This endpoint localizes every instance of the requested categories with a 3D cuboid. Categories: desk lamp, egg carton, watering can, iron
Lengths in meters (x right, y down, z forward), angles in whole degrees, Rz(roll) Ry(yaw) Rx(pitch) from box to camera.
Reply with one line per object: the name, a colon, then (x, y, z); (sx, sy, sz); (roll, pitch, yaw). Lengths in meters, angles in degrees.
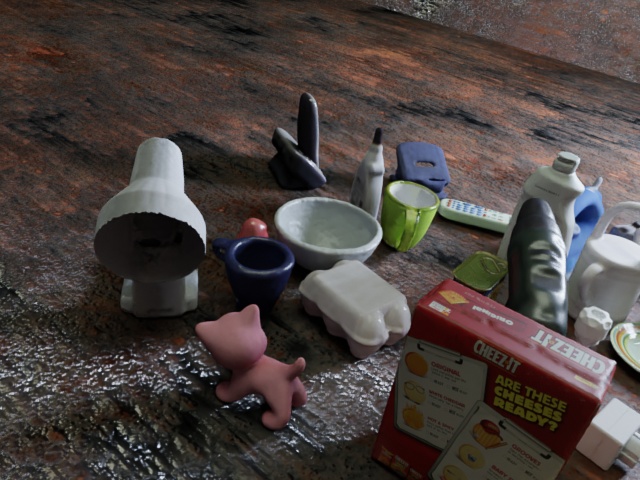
desk lamp: (-0.204, -0.005, 0.712); (0.118, 0.213, 0.203); (2, 33, -13)
egg carton: (0.047, 0.089, 0.772); (0.107, 0.069, 0.149); (-19, 42, -38)
watering can: (0.447, 0.028, 0.864); (0.100, 0.194, 0.173); (23, 34, 21)
iron: (0.415, -0.018, 0.978); (0.118, 0.141, 0.259); (31, 37, 30)

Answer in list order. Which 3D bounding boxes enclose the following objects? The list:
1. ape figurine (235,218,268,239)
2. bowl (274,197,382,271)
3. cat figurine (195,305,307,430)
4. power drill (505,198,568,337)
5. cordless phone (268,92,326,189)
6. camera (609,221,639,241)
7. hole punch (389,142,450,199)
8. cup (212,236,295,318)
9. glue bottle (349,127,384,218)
ape figurine: (-0.097, 0.010, 0.835); (0.076, 0.092, 0.077); (-15, 40, -35)
bowl: (0.008, 0.003, 0.892); (0.167, 0.075, 0.167); (7, 32, -4)
cat figurine: (-0.072, 0.128, 0.629); (0.127, 0.118, 0.067); (21, 33, 17)
power drill: (0.244, 0.081, 0.709); (0.075, 0.208, 0.230); (13, 32, 5)
cordless phone: (-0.037, -0.204, 1.104); (0.094, 0.185, 0.147); (-7, 36, -25)
camera: (0.599, 0.024, 1.004); (0.143, 0.101, 0.136); (-4, 34, -21)
hole punch: (0.208, -0.141, 1.163); (0.109, 0.091, 0.101); (1, 33, -15)
cup: (-0.096, 0.051, 0.767); (0.117, 0.095, 0.092); (21, 33, 17)
glue bottle: (0.089, -0.116, 1.012); (0.037, 0.173, 0.078); (-2, 34, -18)
